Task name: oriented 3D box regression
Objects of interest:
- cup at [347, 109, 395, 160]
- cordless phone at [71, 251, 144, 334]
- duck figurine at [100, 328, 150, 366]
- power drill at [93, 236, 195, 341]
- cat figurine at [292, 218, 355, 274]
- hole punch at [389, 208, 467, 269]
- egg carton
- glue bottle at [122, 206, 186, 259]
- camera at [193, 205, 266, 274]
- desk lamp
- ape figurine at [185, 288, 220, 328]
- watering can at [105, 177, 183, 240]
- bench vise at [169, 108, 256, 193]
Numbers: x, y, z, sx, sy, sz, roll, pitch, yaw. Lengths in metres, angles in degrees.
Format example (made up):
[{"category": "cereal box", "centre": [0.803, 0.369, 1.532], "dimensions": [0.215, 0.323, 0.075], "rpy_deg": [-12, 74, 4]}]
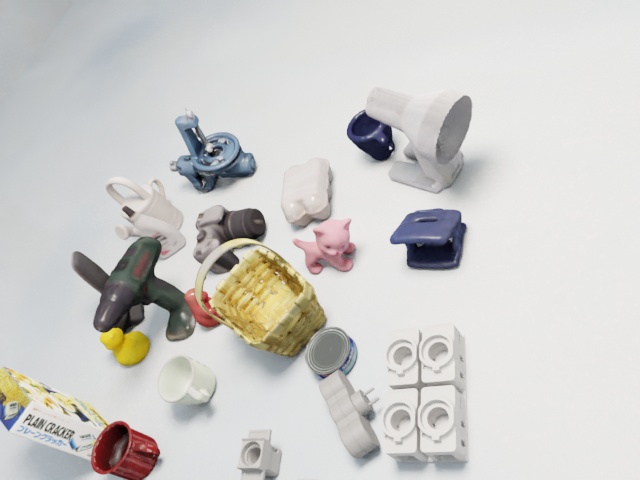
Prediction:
[{"category": "cup", "centre": [0.119, -0.200, 1.152], "dimensions": [0.091, 0.095, 0.117], "rpy_deg": [-40, 44, 3]}, {"category": "cordless phone", "centre": [-0.482, 0.116, 1.261], "dimensions": [0.094, 0.186, 0.147], "rpy_deg": [-34, 45, 9]}, {"category": "duck figurine", "centre": [-0.421, 0.217, 1.211], "dimensions": [0.104, 0.086, 0.077], "rpy_deg": [0, 58, 35]}, {"category": "power drill", "centre": [-0.338, 0.117, 1.143], "dimensions": [0.075, 0.209, 0.229], "rpy_deg": [-16, 50, 25]}, {"category": "cat figurine", "centre": [0.010, 0.004, 1.054], "dimensions": [0.127, 0.118, 0.067], "rpy_deg": [-9, 53, 30]}, {"category": "hole punch", "centre": [0.182, -0.014, 0.967], "dimensions": [0.108, 0.091, 0.101], "rpy_deg": [-2, 56, 34]}, {"category": "egg carton", "centre": [-0.026, -0.102, 1.195], "dimensions": [0.107, 0.070, 0.150], "rpy_deg": [-17, 49, 23]}, {"category": "glue bottle", "centre": [-0.390, -0.025, 1.313], "dimensions": [0.078, 0.174, 0.037], "rpy_deg": [-36, 44, 6]}, {"category": "camera", "centre": [-0.194, -0.018, 1.225], "dimensions": [0.136, 0.101, 0.143], "rpy_deg": [-11, 52, 28]}, {"category": "desk lamp", "centre": [0.179, -0.181, 1.009], "dimensions": [0.202, 0.214, 0.118], "rpy_deg": [22, 72, 43]}, {"category": "ape figurine", "centre": [-0.232, 0.128, 1.145], "dimensions": [0.076, 0.092, 0.077], "rpy_deg": [-46, 44, -4]}, {"category": "watering can", "centre": [-0.427, -0.078, 1.366], "dimensions": [0.100, 0.195, 0.172], "rpy_deg": [-24, 47, 18]}, {"category": "bench vise", "centre": [-0.287, -0.203, 1.346], "dimensions": [0.207, 0.220, 0.121], "rpy_deg": [-26, 46, 16]}]
